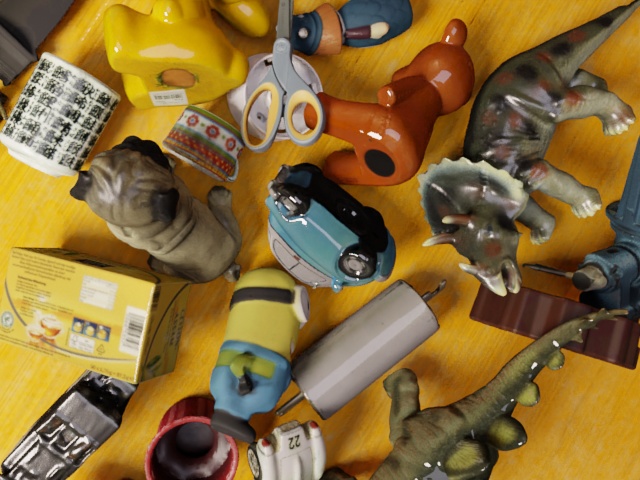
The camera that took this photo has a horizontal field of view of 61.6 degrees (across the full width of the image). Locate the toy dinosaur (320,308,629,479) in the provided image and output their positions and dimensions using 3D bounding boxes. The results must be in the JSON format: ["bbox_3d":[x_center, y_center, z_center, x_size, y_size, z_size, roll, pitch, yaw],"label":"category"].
[{"bbox_3d":[0.118,0.231,0.552,0.105,0.199,0.471,31,100,-14],"label":"toy dinosaur"}]

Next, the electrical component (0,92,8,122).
[{"bbox_3d":[-0.358,-0.122,0.535,0.078,0.045,0.102,43,85,-12],"label":"electrical component"}]

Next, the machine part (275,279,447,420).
[{"bbox_3d":[0.049,0.123,0.615,0.243,0.079,0.079,-37,99,-8],"label":"machine part"}]

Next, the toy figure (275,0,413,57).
[{"bbox_3d":[0.027,-0.237,0.597,0.154,0.064,0.057,-18,111,-11],"label":"toy figure"}]

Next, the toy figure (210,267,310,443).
[{"bbox_3d":[-0.067,0.112,0.560,0.089,0.082,0.180,35,57,-21],"label":"toy figure"}]

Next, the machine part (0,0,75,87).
[{"bbox_3d":[-0.296,-0.230,0.546,0.139,0.039,0.084,-45,97,-5],"label":"machine part"}]

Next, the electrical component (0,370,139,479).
[{"bbox_3d":[-0.240,0.178,0.541,0.134,0.115,0.058,-45,102,-4],"label":"electrical component"}]

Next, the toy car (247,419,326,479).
[{"bbox_3d":[-0.038,0.271,0.582,0.073,0.056,0.201,-11,126,-27],"label":"toy car"}]

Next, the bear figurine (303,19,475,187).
[{"bbox_3d":[0.089,-0.154,0.600,0.196,0.132,0.120,-59,147,-28],"label":"bear figurine"}]

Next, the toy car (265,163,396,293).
[{"bbox_3d":[-0.001,-0.002,0.585,0.161,0.109,0.103,36,120,-11],"label":"toy car"}]

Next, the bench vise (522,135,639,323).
[{"bbox_3d":[0.383,-0.028,0.640,0.224,0.129,0.240,-9,114,-18],"label":"bench vise"}]

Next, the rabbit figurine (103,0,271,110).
[{"bbox_3d":[-0.135,-0.234,0.539,0.162,0.121,0.173,-10,72,2],"label":"rabbit figurine"}]

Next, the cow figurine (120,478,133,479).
[{"bbox_3d":[-0.202,0.308,0.550,0.195,0.127,0.085,28,85,-14],"label":"cow figurine"}]

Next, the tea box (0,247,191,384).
[{"bbox_3d":[-0.222,0.069,0.527,0.170,0.068,0.098,13,91,18],"label":"tea box"}]

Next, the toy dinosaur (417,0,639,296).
[{"bbox_3d":[0.237,-0.130,0.624,0.192,0.131,0.404,20,83,-12],"label":"toy dinosaur"}]

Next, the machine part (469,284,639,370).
[{"bbox_3d":[0.265,0.092,0.611,0.179,0.179,0.056,19,87,-12],"label":"machine part"}]

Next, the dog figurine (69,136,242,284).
[{"bbox_3d":[-0.137,-0.011,0.513,0.172,0.191,0.121,30,87,-13],"label":"dog figurine"}]
